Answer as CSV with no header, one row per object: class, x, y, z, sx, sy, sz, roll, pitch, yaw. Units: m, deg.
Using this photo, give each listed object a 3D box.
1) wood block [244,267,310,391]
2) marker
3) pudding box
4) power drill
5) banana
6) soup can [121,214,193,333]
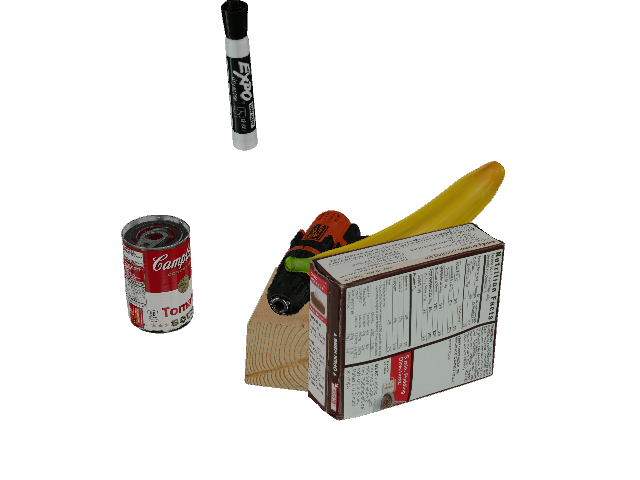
wood block,-0.037,0.114,1.431,0.091,0.090,0.206,6,19,5
marker,-0.058,-0.120,0.771,0.020,0.121,0.020,-1,39,1
pudding box,0.049,0.045,0.609,0.113,0.090,0.039,-13,27,-28
power drill,0.052,0.029,1.116,0.188,0.057,0.184,7,32,18
banana,0.070,-0.004,0.899,0.198,0.037,0.069,-27,-20,9
soup can,-0.164,0.035,1.081,0.068,0.102,0.068,1,30,-1
